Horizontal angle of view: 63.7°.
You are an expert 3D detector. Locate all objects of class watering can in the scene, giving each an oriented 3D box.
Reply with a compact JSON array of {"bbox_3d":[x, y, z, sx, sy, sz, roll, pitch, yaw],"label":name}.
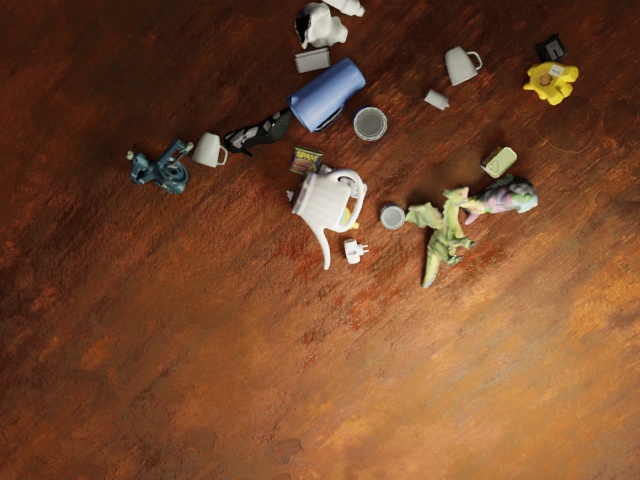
[{"bbox_3d":[0.005,-0.086,1.701,0.224,0.344,0.105,23,12,-4],"label":"watering can"}]

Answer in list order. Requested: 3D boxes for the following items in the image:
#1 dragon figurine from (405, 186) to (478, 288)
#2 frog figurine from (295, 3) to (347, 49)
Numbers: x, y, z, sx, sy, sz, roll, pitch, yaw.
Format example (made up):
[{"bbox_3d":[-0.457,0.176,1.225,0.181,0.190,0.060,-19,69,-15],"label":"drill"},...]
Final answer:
[{"bbox_3d":[0.388,-0.023,1.757,0.123,0.245,0.402,-21,-24,-44],"label":"dragon figurine"},{"bbox_3d":[0.008,-0.673,1.616,0.160,0.134,0.124,-17,39,-28],"label":"frog figurine"}]
